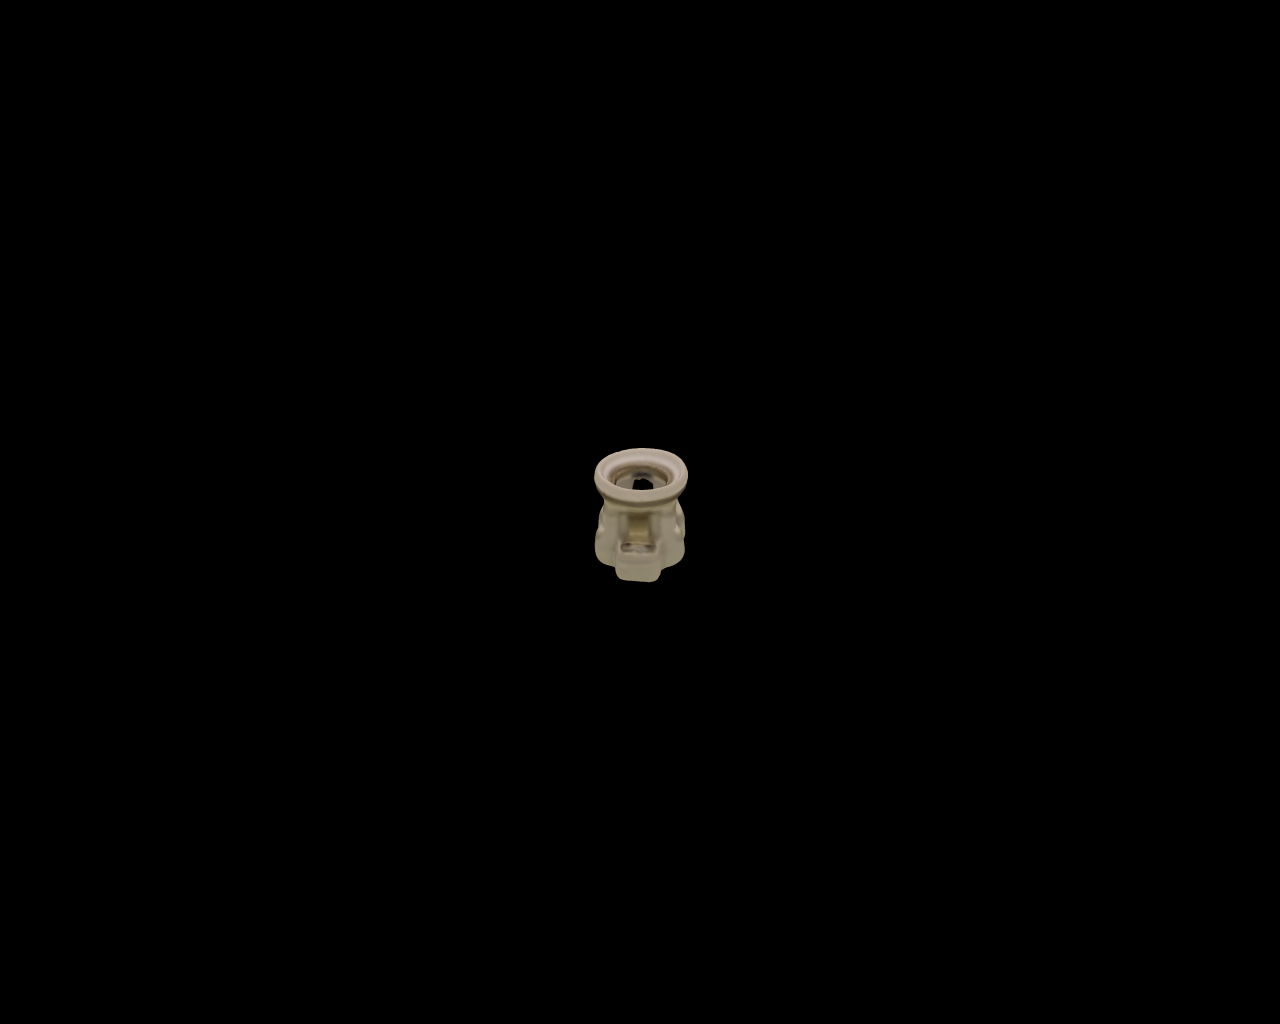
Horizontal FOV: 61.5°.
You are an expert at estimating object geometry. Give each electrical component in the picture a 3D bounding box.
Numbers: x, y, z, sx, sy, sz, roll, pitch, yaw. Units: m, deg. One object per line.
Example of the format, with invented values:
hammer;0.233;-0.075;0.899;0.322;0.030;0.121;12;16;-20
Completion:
electrical component;0.001;-0.003;0.650;0.058;0.056;0.078;2;31;3
